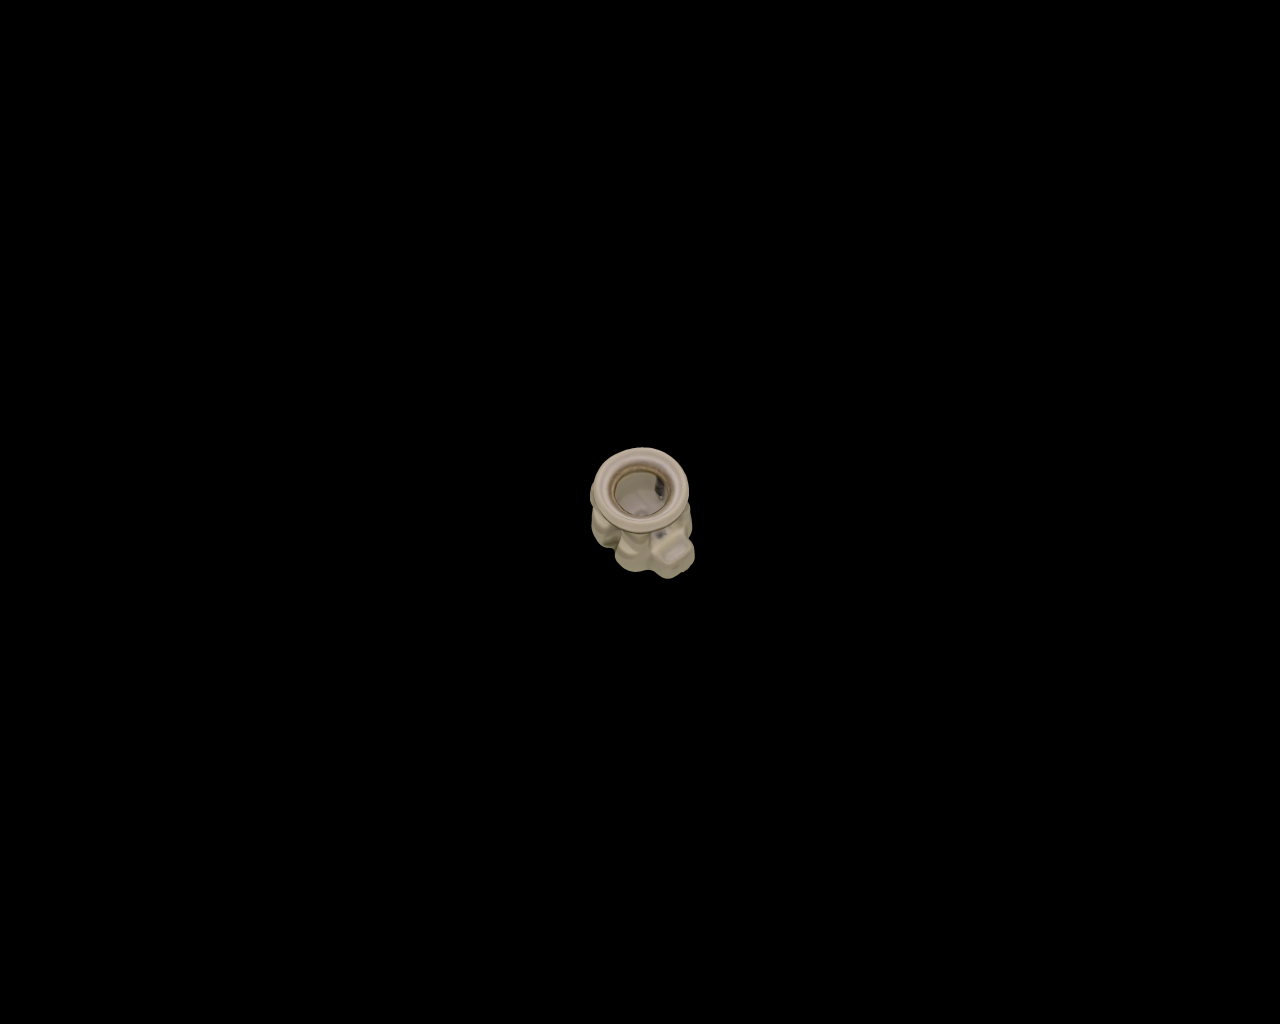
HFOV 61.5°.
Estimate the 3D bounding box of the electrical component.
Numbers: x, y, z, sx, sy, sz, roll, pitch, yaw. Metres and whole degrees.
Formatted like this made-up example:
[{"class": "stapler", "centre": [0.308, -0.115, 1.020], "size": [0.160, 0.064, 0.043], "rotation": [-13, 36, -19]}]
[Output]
[{"class": "electrical component", "centre": [0.001, -0.003, 0.650], "size": [0.058, 0.078, 0.056], "rotation": [-36, -24, -18]}]
